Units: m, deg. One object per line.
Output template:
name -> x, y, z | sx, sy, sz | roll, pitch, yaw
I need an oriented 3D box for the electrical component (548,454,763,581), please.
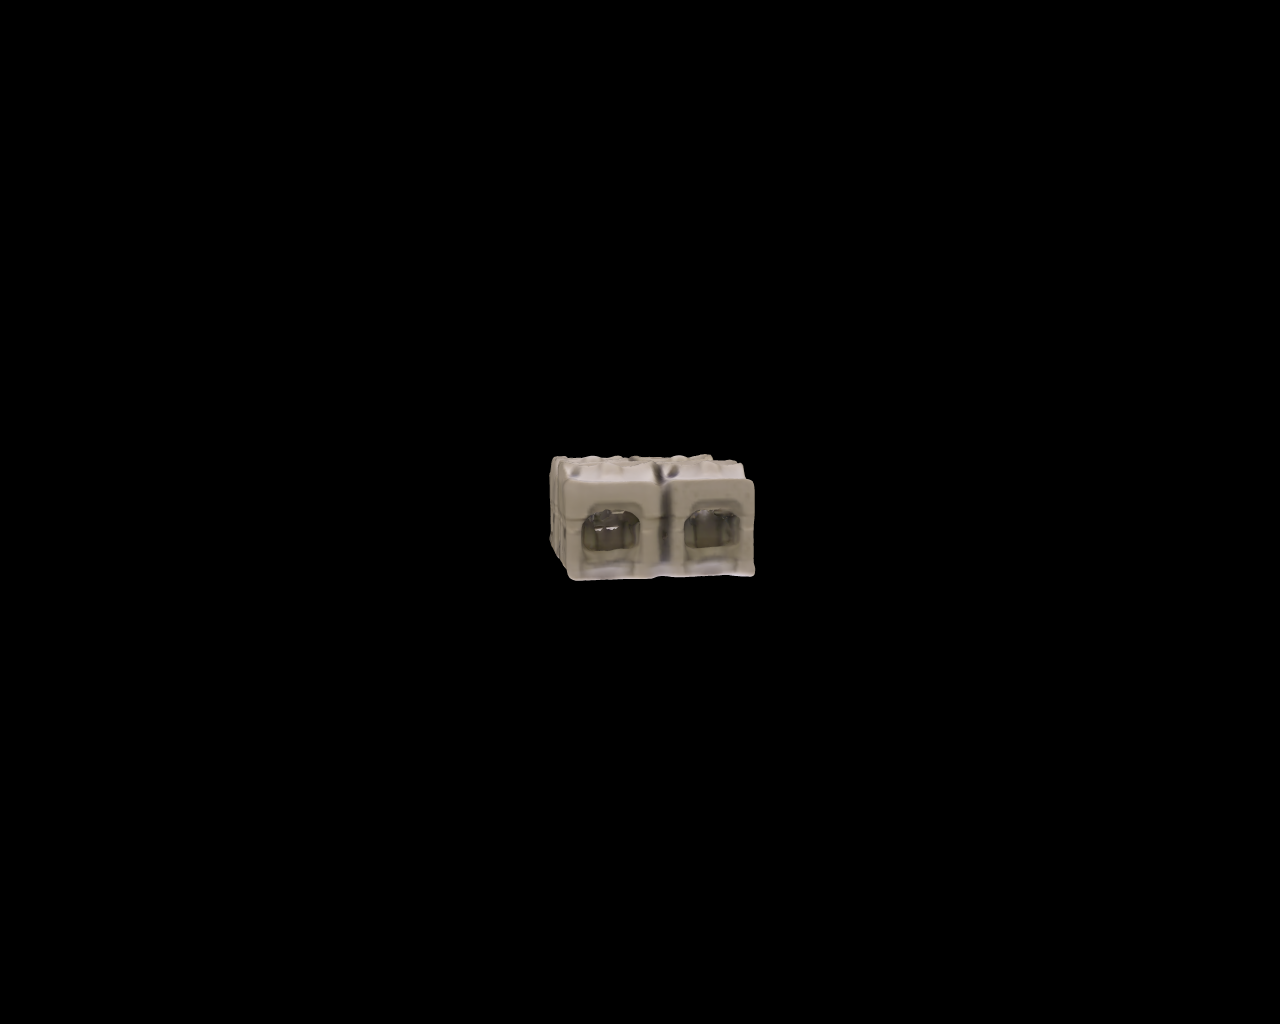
electrical component -> 0.001, -0.003, 0.650 | 0.105, 0.060, 0.186 | -1, 5, -7
